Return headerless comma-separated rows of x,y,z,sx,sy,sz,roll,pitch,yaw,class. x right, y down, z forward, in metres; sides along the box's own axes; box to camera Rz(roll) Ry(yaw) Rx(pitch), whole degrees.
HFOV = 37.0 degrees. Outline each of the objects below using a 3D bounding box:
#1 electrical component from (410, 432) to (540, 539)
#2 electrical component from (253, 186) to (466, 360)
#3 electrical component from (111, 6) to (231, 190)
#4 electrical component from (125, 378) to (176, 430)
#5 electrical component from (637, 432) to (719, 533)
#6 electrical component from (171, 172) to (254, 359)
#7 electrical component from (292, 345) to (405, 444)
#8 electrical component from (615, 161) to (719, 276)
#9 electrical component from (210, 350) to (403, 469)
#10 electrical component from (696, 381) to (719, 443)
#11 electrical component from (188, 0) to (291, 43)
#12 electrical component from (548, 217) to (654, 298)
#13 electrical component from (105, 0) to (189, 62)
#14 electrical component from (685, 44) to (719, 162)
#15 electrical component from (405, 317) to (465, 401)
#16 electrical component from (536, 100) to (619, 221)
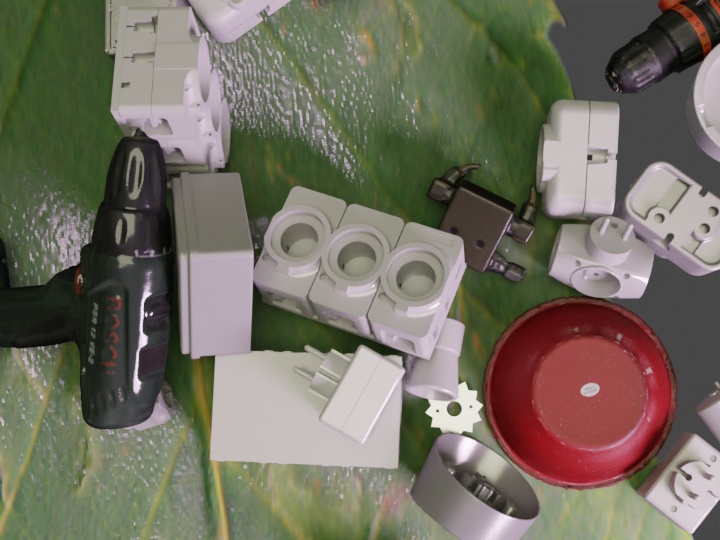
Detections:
0.091,0.178,0.852,0.099,0.099,0.064,33,93,6,electrical component
0.000,0.000,0.868,0.150,0.061,0.089,18,70,14,electrical component
-0.146,-0.133,0.860,0.062,0.150,0.089,0,71,2,electrical component
-0.189,0.114,0.899,0.062,0.043,0.043,-19,84,10,electrical component
0.264,0.169,0.851,0.047,0.076,0.065,39,88,7,electrical component
-0.117,-0.005,0.851,0.056,0.108,0.108,-3,41,-12,electrical component
-0.014,0.086,0.825,0.077,0.047,0.065,29,87,6,electrical component
0.260,-0.040,0.880,0.095,0.059,0.053,37,87,6,electrical component
-0.041,0.112,0.881,0.150,0.061,0.089,2,84,3,electrical component
0.307,0.128,0.870,0.040,0.040,0.078,-35,84,-1,electrical component
-0.100,-0.246,0.921,0.095,0.059,0.053,-36,84,-1,electrical component
0.200,-0.017,0.873,0.077,0.079,0.044,15,57,5,electrical component
-0.180,-0.210,0.921,0.062,0.061,0.096,-1,84,3,electrical component
0.322,-0.136,0.885,0.108,0.060,0.108,0,84,3,electrical component
0.065,0.071,0.886,0.044,0.044,0.065,11,72,4,electrical component
0.179,-0.091,0.892,0.059,0.053,0.095,4,85,4,electrical component
